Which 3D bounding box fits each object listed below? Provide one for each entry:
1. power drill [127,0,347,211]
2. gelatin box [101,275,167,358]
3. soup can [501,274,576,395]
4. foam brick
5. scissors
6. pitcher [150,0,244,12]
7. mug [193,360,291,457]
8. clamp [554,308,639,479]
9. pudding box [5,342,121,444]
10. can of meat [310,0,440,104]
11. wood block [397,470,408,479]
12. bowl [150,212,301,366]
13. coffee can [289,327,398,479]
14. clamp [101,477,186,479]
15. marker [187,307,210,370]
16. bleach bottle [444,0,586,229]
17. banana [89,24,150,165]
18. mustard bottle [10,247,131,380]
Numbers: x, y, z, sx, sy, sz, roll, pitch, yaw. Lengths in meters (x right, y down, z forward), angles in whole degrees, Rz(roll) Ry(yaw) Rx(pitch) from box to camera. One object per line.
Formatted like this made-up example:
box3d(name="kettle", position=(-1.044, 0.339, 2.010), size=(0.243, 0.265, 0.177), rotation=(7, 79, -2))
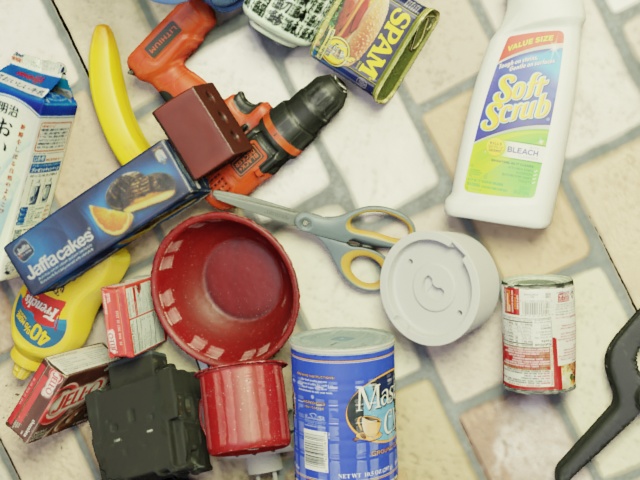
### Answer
box3d(name="power drill", position=(-0.088, -0.149, 1.059), size=(0.185, 0.057, 0.188), rotation=(-40, 84, 18))
box3d(name="gelatin box", position=(-0.192, 0.078, 1.103), size=(0.030, 0.089, 0.073), rotation=(-5, 96, 17))
box3d(name="soup can", position=(0.203, 0.087, 0.993), size=(0.069, 0.068, 0.102), rotation=(-1, 96, 17))
box3d(name="foam brick", position=(-0.111, -0.104, 1.018), size=(0.051, 0.053, 0.078), rotation=(-32, 91, 22))
box3d(name="scissors", position=(-0.007, 0.001, 1.055), size=(0.202, 0.016, 0.096), rotation=(3, 105, 5))
box3d(name="pitcher", position=(-0.169, -0.320, 1.021), size=(0.243, 0.149, 0.145), rotation=(28, 104, 15))
box3d(name="mug", position=(-0.081, 0.169, 1.048), size=(0.117, 0.093, 0.081), rotation=(-21, 70, 42))
box3d(name="clamp", position=(0.318, 0.150, 0.982), size=(0.165, 0.036, 0.210), rotation=(13, 100, 15))
box3d(name="pudding box", position=(-0.267, 0.159, 1.124), size=(0.039, 0.113, 0.090), rotation=(38, 106, 13))
box3d(name="can of meat", position=(0.050, -0.195, 1.012), size=(0.084, 0.057, 0.102), rotation=(35, 105, 13))
box3d(name="wood block", position=(-0.011, 0.289, 1.044), size=(0.206, 0.091, 0.090), rotation=(-6, 96, 1))
box3d(name="bowl", position=(-0.088, 0.046, 1.081), size=(0.162, 0.055, 0.162), rotation=(4, 103, 18))
box3d(name="coffee can", position=(0.024, 0.163, 1.040), size=(0.103, 0.102, 0.140), rotation=(0, 97, 17))
box3d(name="clamp", position=(-0.164, 0.260, 1.142), size=(0.172, 0.039, 0.120), rotation=(-32, 76, 19))
box3d(name="marker", position=(-0.121, 0.130, 1.124), size=(0.020, 0.020, 0.121), rotation=(-19, 91, 18))
box3d(name="bleach bottle", position=(0.182, -0.141, 0.976), size=(0.103, 0.068, 0.251), rotation=(9, 97, 16))
box3d(name="banana", position=(-0.198, -0.125, 1.104), size=(0.070, 0.037, 0.198), rotation=(-33, 82, 26))
box3d(name="mustard bottle", position=(-0.281, 0.070, 1.144), size=(0.096, 0.058, 0.192), rotation=(39, 108, 25))
